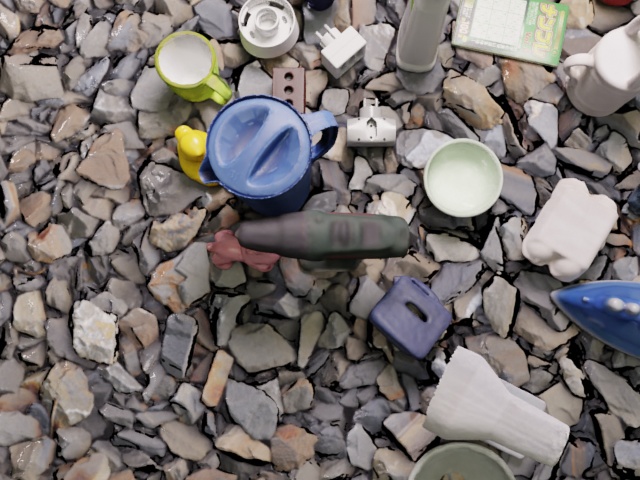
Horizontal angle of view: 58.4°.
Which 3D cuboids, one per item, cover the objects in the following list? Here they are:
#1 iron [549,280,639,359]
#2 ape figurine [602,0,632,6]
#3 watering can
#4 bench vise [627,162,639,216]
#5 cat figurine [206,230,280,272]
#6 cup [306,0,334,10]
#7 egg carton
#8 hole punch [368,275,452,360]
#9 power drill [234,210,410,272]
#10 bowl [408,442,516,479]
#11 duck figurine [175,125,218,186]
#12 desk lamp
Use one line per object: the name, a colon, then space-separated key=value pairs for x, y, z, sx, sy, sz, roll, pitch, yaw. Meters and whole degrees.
iron: x=0.484 y=0.116 z=0.833 sx=0.258 sy=0.141 sz=0.119 roll=15 pitch=84 yaw=3
ape figurine: x=0.486 y=-0.424 z=0.916 sx=0.078 sy=0.092 sz=0.076 roll=-33 pitch=84 yaw=-2
watering can: x=0.458 y=-0.264 z=0.848 sx=0.173 sy=0.194 sz=0.101 roll=-19 pitch=84 yaw=-1
bench vise: x=0.552 y=-0.041 z=0.809 sx=0.207 sy=0.220 sz=0.121 roll=20 pitch=85 yaw=3
cat figurine: x=-0.108 y=0.012 z=0.867 sx=0.127 sy=0.118 sz=0.067 roll=1 pitch=84 yaw=1
cup: x=-0.015 y=-0.412 z=0.923 sx=0.117 sy=0.095 sz=0.092 roll=-7 pitch=84 yaw=0
egg carton: x=0.385 y=-0.015 z=0.885 sx=0.107 sy=0.069 sz=0.150 roll=31 pitch=85 yaw=4
hole punch: x=0.136 y=0.113 z=0.865 sx=0.108 sy=0.091 sz=0.101 roll=41 pitch=86 yaw=5
power drill: x=0.008 y=0.003 z=0.820 sx=0.229 sy=0.208 sz=0.076 roll=-2 pitch=84 yaw=1
bowl: x=0.203 y=0.376 z=0.844 sx=0.167 sy=0.075 sz=0.167 roll=0 pitch=84 yaw=1
duck figurine: x=-0.189 y=-0.136 z=0.901 sx=0.077 sy=0.086 sz=0.104 roll=-39 pitch=84 yaw=-3
desk lamp: x=0.236 y=0.234 z=0.789 sx=0.203 sy=0.213 sz=0.118 roll=25 pitch=85 yaw=4
